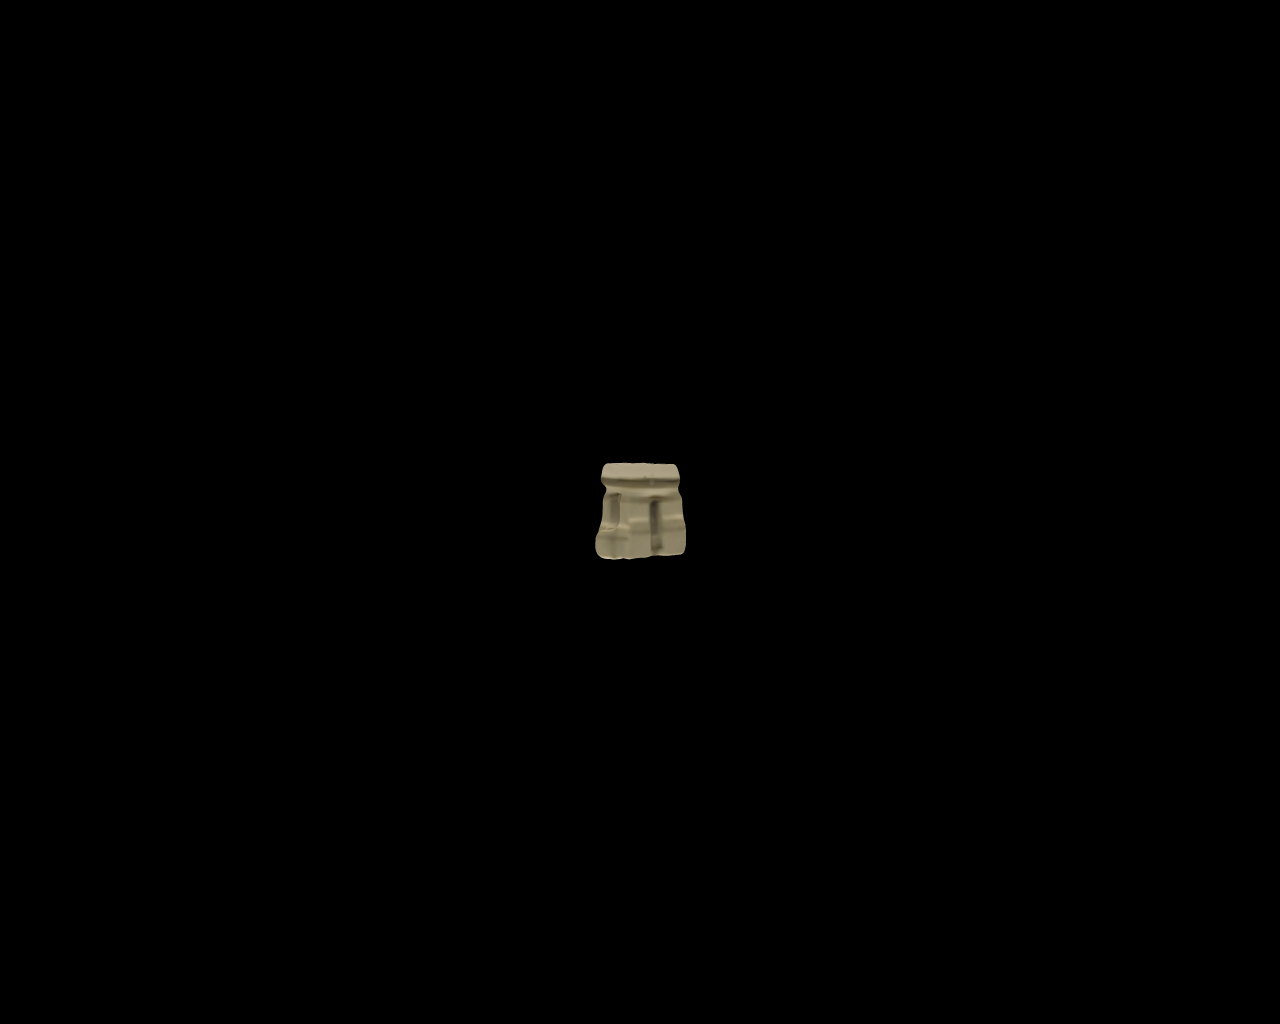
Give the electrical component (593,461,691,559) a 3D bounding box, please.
[{"bbox_3d":[0.001,-0.003,0.650,0.066,0.055,0.048,-4,6,-33],"label":"electrical component"}]
